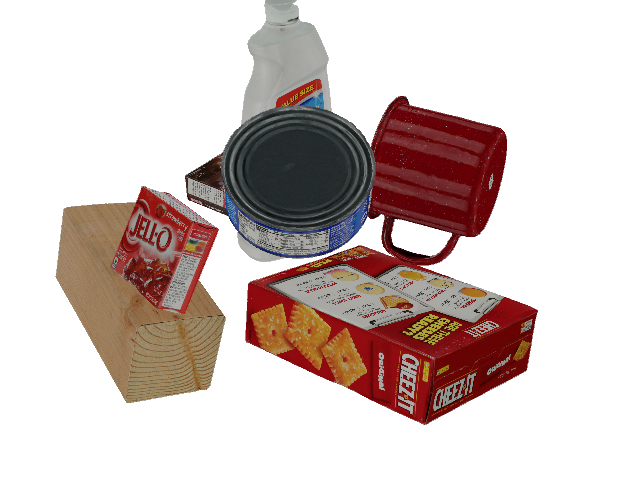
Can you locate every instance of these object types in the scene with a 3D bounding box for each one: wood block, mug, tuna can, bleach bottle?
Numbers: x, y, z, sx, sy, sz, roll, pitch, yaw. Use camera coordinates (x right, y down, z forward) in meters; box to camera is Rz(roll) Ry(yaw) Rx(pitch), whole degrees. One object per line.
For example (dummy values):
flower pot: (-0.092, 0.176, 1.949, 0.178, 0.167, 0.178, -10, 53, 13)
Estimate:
wood block: (-0.183, 0.054, 1.052, 0.090, 0.091, 0.206, -5, 35, -32)
mug: (0.082, -0.039, 0.772, 0.082, 0.117, 0.093, 16, 0, 18)
tuna can: (-0.013, -0.033, 0.602, 0.086, 0.086, 0.034, 0, -33, -2)
bleach bottle: (-0.038, -0.108, 1.034, 0.102, 0.251, 0.068, -16, 31, -21)

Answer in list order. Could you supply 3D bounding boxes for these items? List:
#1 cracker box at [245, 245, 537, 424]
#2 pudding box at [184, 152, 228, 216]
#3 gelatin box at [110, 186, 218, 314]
cracker box: (0.062, 0.080, 0.979, 0.214, 0.072, 0.163, 21, 25, 38)
pudding box: (-0.095, -0.072, 1.296, 0.090, 0.039, 0.113, 21, 39, 28)
gelatin box: (-0.124, 0.006, 0.837, 0.030, 0.073, 0.089, 16, 11, -41)
